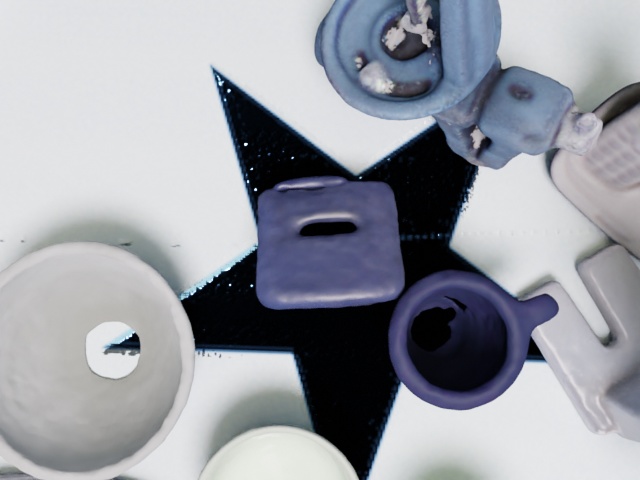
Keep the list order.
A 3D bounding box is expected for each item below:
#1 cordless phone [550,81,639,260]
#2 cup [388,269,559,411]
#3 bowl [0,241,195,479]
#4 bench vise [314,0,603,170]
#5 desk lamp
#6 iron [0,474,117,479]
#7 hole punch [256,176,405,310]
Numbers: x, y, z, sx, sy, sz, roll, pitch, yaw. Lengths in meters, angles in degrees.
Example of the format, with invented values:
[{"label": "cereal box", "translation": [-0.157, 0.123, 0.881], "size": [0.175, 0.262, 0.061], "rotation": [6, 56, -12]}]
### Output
[{"label": "cordless phone", "translation": [0.251, -0.047, 0.374], "size": [0.147, 0.185, 0.094], "rotation": [39, 88, 4]}, {"label": "cup", "translation": [0.103, 0.063, 0.415], "size": [0.117, 0.095, 0.092], "rotation": [-21, 86, 0]}, {"label": "bowl", "translation": [-0.168, 0.086, 0.429], "size": [0.167, 0.075, 0.167], "rotation": [0, 86, 1]}, {"label": "bench vise", "translation": [0.094, -0.131, 0.365], "size": [0.207, 0.220, 0.121], "rotation": [11, 86, 2]}, {"label": "desk lamp", "translation": [0.238, 0.108, 0.350], "size": [0.118, 0.213, 0.203], "rotation": [-32, 86, -1]}, {"label": "iron", "translation": [-0.201, 0.235, 0.386], "size": [0.258, 0.141, 0.119], "rotation": [-6, 86, 1]}, {"label": "hole punch", "translation": [0.004, 0.002, 0.423], "size": [0.108, 0.091, 0.101], "rotation": [-4, 86, 1]}]
